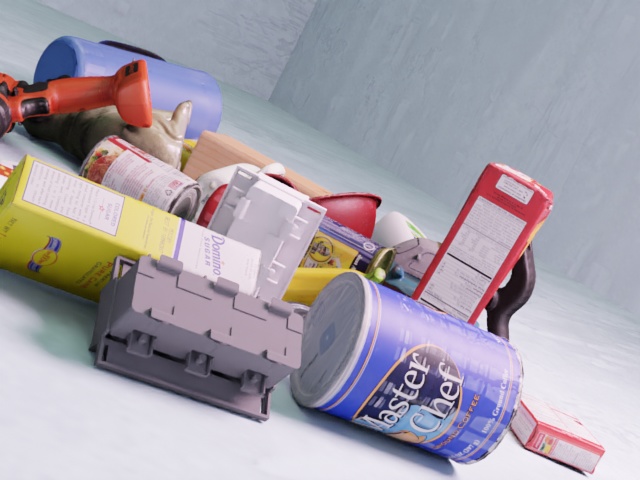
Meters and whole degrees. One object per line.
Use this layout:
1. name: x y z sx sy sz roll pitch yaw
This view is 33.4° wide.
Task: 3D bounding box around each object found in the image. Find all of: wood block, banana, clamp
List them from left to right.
1. banana: -0.044 0.032 0.921 0.198 0.070 0.037 3 52 2
2. wood block: -0.058 -0.043 1.272 0.206 0.090 0.090 29 8 14
3. clamp: 0.167 0.060 1.129 0.120 0.171 0.039 21 9 21

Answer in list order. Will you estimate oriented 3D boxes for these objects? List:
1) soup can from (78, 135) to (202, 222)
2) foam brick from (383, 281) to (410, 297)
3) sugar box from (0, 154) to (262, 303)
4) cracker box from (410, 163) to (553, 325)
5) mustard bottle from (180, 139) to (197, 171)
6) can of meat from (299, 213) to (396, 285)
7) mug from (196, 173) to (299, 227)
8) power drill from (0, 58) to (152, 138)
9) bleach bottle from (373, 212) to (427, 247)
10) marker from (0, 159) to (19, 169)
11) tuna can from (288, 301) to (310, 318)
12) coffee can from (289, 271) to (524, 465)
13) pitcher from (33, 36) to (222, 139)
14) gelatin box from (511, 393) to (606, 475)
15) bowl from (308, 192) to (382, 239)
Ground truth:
1. soup can: -0.174 -0.049 1.033 0.102 0.068 0.068 30 9 13
2. foam brick: 0.042 0.061 1.088 0.078 0.053 0.051 31 10 19
3. sugar box: -0.139 0.010 0.731 0.176 0.048 0.094 25 -34 -23
4. cracker box: 0.143 0.033 1.022 0.072 0.214 0.164 30 10 9
5. mustard bottle: -0.188 -0.104 1.341 0.096 0.058 0.191 30 9 23
6. can of meat: 0.009 0.035 0.988 0.084 0.102 0.057 28 10 16
7. mug: -0.065 -0.013 1.019 0.081 0.117 0.093 24 -17 12
8. power drill: -0.262 -0.135 1.058 0.187 0.057 0.184 -5 23 -6
9. bleach bottle: 0.135 0.046 1.409 0.102 0.068 0.251 45 7 -22
10. marker: -0.273 -0.062 0.974 0.020 0.020 0.120 32 10 29
11. tuna can: -0.001 0.085 0.884 0.086 0.034 0.086 26 9 -5
12. coffee can: 0.063 0.096 0.787 0.140 0.103 0.103 24 9 -21
13. pitcher: -0.264 -0.202 1.449 0.149 0.145 0.242 14 1 41
14. gelatin box: 0.215 0.178 0.999 0.073 0.030 0.089 24 9 -13
15. bowl: -0.007 0.001 1.121 0.162 0.055 0.162 -13 -12 -3
